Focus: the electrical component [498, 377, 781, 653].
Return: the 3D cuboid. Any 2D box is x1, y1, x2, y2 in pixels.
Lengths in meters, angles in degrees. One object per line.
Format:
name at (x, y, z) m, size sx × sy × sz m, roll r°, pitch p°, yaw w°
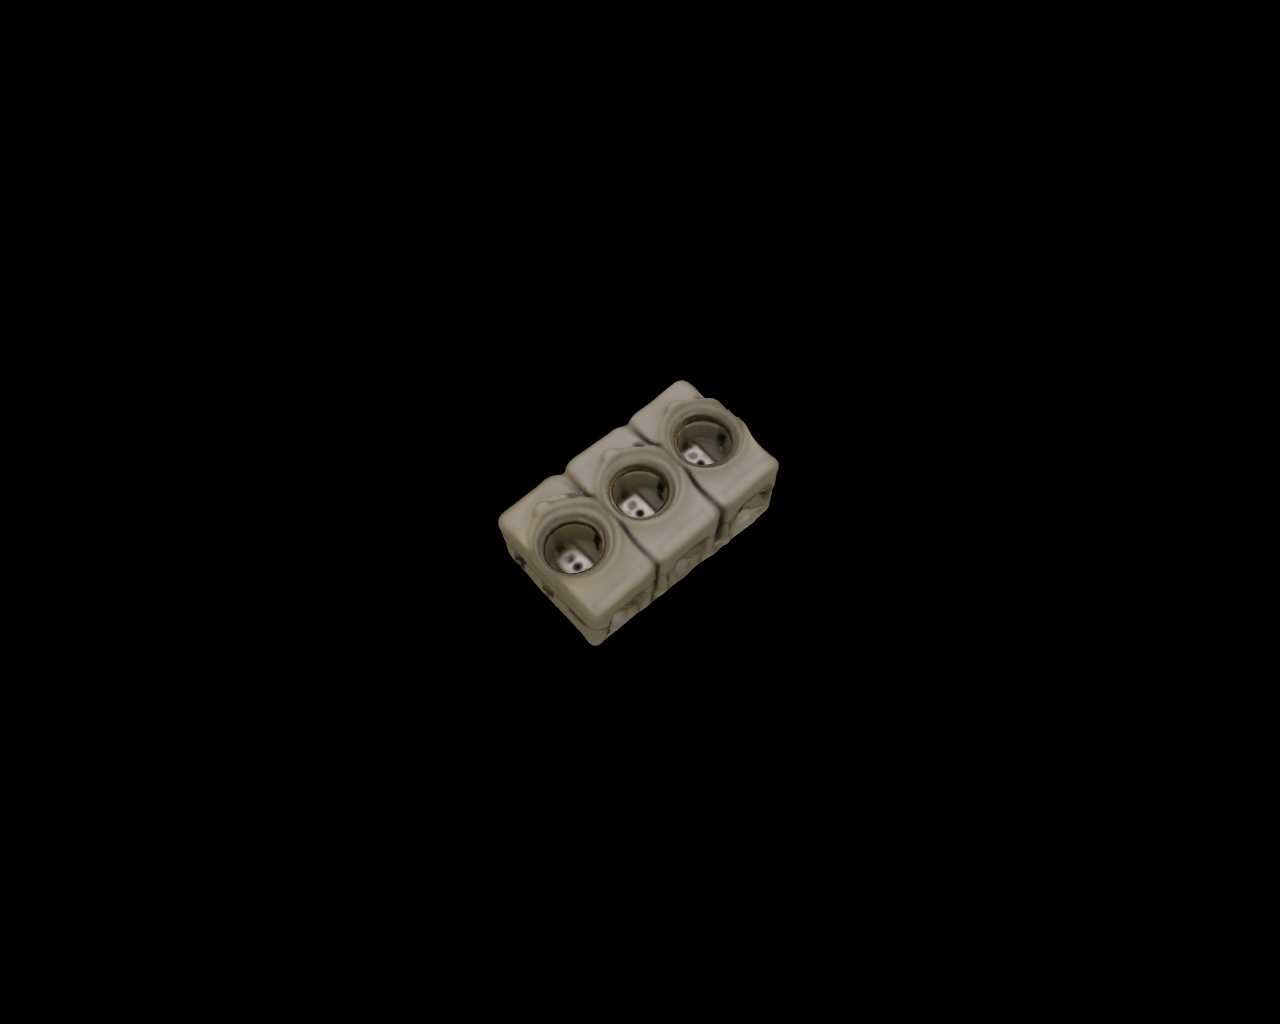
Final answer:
electrical component at (0.001, -0.003, 0.650) m, size 0.150 × 0.089 × 0.061 m, roll -38°, pitch -21°, yaw -18°
